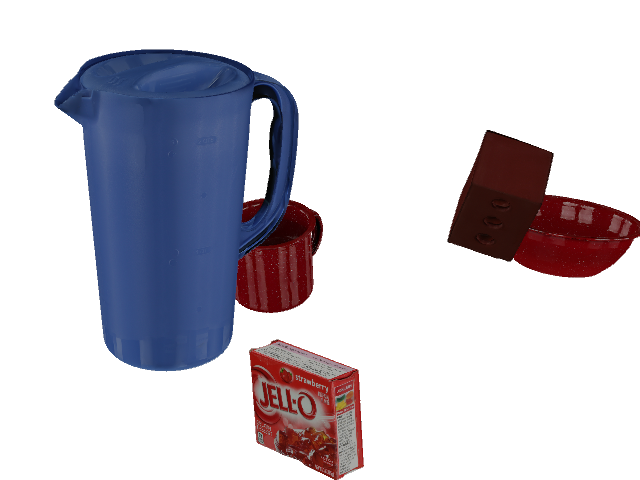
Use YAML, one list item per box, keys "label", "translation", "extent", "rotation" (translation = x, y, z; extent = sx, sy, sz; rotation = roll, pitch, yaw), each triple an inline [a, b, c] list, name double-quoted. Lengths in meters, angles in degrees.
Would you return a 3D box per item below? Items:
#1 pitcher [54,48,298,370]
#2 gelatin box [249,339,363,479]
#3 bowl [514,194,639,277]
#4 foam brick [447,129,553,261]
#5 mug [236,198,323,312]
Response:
- label: "pitcher"
  translation: [-0.111, -0.024, 0.852]
  extent: [0.149, 0.243, 0.144]
  rotation: [12, 27, 18]
- label: "gelatin box"
  translation: [-0.011, 0.116, 0.741]
  extent: [0.030, 0.073, 0.089]
  rotation: [-17, 21, -40]
- label: "bowl"
  translation: [0.251, -0.002, 1.114]
  extent: [0.162, 0.055, 0.162]
  rotation: [5, 18, -2]
- label: "foam brick"
  translation: [0.131, -0.032, 0.783]
  extent: [0.053, 0.051, 0.078]
  rotation: [18, -34, 4]
- label: "mug"
  translation: [-0.041, 0.011, 1.046]
  extent: [0.093, 0.081, 0.117]
  rotation: [23, 41, 35]
